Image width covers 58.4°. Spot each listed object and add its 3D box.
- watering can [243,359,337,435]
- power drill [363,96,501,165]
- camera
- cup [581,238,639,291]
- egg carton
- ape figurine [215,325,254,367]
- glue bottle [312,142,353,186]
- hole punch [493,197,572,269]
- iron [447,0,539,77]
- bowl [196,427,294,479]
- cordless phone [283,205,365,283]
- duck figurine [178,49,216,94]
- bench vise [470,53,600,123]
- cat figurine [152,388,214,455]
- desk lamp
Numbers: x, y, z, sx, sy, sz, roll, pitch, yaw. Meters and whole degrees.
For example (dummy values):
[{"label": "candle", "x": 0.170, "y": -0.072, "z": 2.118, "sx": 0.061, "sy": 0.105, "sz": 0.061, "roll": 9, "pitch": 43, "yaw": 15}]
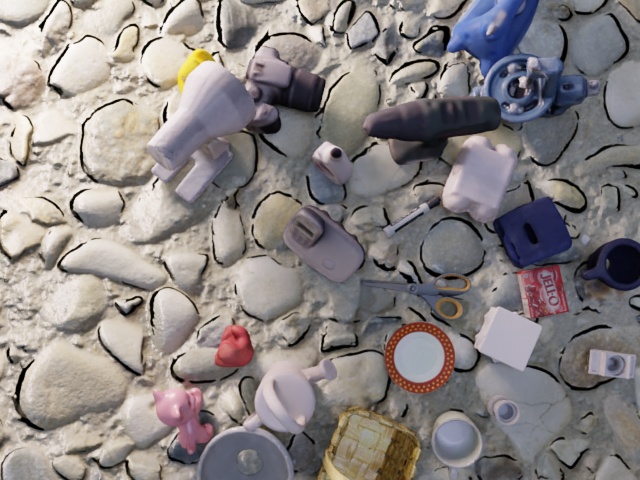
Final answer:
[{"label": "watering can", "x": -0.052, "y": 0.258, "z": 0.948, "sx": 0.101, "sy": 0.194, "sz": 0.173, "roll": 32, "pitch": 87, "yaw": 0}, {"label": "power drill", "x": 0.177, "y": -0.186, "z": 0.970, "sx": 0.229, "sy": 0.208, "sz": 0.076, "roll": -11, "pitch": 87, "yaw": -2}, {"label": "camera", "x": -0.065, "y": -0.262, "z": 1.020, "sx": 0.137, "sy": 0.100, "sz": 0.143, "roll": 15, "pitch": 87, "yaw": -1}, {"label": "cup", "x": 0.510, "y": 0.049, "z": 1.027, "sx": 0.118, "sy": 0.095, "sz": 0.092, "roll": -18, "pitch": 88, "yaw": -3}, {"label": "egg carton", "x": 0.289, "y": -0.111, "z": 1.040, "sx": 0.107, "sy": 0.069, "sz": 0.150, "roll": 21, "pitch": 87, "yaw": -1}, {"label": "ape figurine", "x": -0.154, "y": 0.192, "z": 0.999, "sx": 0.078, "sy": 0.092, "sz": 0.076, "roll": -40, "pitch": 89, "yaw": -3}, {"label": "glue bottle", "x": 0.023, "y": -0.137, "z": 0.981, "sx": 0.078, "sy": 0.173, "sz": 0.037, "roll": 39, "pitch": 87, "yaw": 1}, {"label": "hole punch", "x": 0.380, "y": -0.011, "z": 1.027, "sx": 0.101, "sy": 0.091, "sz": 0.109, "roll": -26, "pitch": 88, "yaw": -3}, {"label": "iron", "x": 0.344, "y": -0.430, "z": 1.022, "sx": 0.118, "sy": 0.141, "sz": 0.258, "roll": 35, "pitch": 87, "yaw": 0}, {"label": "bowl", "x": -0.127, "y": 0.402, "z": 0.998, "sx": 0.167, "sy": 0.074, "sz": 0.167, "roll": 0, "pitch": 87, "yaw": -2}, {"label": "cordless phone", "x": 0.009, "y": 0.003, "z": 0.967, "sx": 0.147, "sy": 0.185, "sz": 0.094, "roll": 36, "pitch": 87, "yaw": 0}, {"label": "duck figurine", "x": -0.221, "y": -0.296, "z": 1.024, "sx": 0.077, "sy": 0.086, "sz": 0.105, "roll": 9, "pitch": 87, "yaw": -1}, {"label": "bench vise", "x": 0.380, "y": -0.276, "z": 0.976, "sx": 0.207, "sy": 0.219, "sz": 0.121, "roll": -20, "pitch": 88, "yaw": -3}, {"label": "cat figurine", "x": -0.236, "y": 0.304, "z": 0.978, "sx": 0.067, "sy": 0.117, "sz": 0.128, "roll": -20, "pitch": 88, "yaw": -2}, {"label": "desk lamp", "x": -0.201, "y": -0.173, "z": 0.955, "sx": 0.118, "sy": 0.213, "sz": 0.203, "roll": 39, "pitch": 87, "yaw": 1}]
